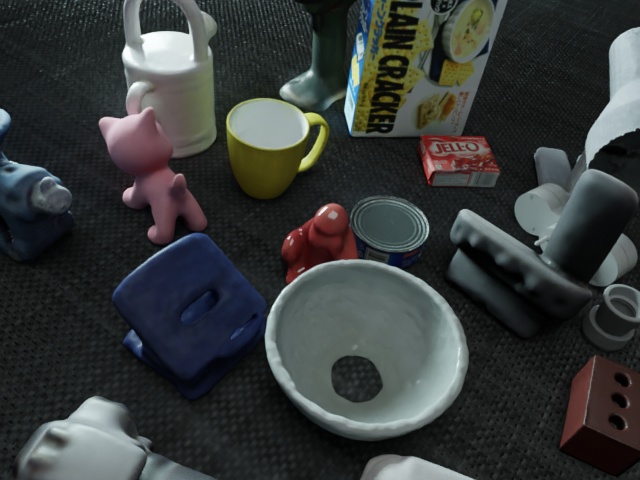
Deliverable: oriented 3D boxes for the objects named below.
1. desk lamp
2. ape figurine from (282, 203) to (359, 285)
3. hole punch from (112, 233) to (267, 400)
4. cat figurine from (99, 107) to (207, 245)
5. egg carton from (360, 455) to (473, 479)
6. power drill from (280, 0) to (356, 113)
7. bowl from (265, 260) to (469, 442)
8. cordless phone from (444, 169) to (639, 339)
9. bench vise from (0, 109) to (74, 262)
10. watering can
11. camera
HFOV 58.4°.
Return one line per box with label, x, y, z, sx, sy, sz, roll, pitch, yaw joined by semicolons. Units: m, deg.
desk lamp;0.326;-0.107;0.630;0.118;0.213;0.203;9;46;1
ape figurine;0.005;0.002;0.564;0.077;0.092;0.076;30;50;20
hole punch;-0.105;0.062;0.491;0.101;0.091;0.109;31;50;20
cat figurine;-0.174;-0.077;0.594;0.067;0.118;0.127;-29;57;-30
egg carton;0.089;0.216;0.389;0.150;0.069;0.107;18;47;9
power drill;0.001;-0.281;0.750;0.075;0.208;0.230;31;50;20
bowl;0.035;0.101;0.486;0.167;0.075;0.167;4;46;-4
cordless phone;0.205;-0.010;0.540;0.147;0.185;0.094;36;52;24
bench vise;-0.314;-0.098;0.522;0.207;0.220;0.121;11;46;2
watering can;-0.173;-0.205;0.662;0.101;0.194;0.172;1;47;-7
camera;-0.130;0.184;0.366;0.136;0.101;0.143;17;47;8
